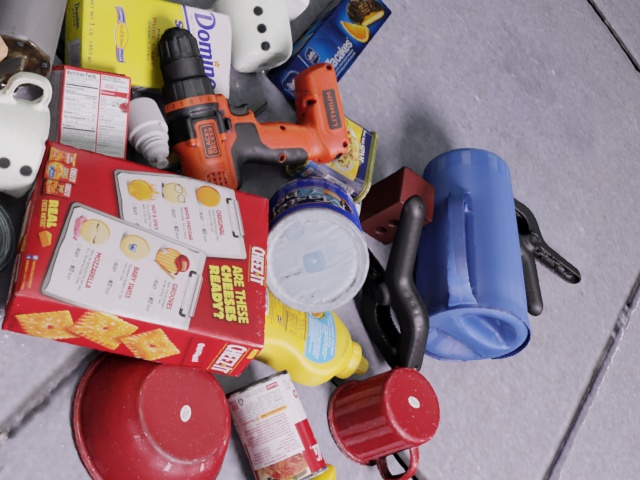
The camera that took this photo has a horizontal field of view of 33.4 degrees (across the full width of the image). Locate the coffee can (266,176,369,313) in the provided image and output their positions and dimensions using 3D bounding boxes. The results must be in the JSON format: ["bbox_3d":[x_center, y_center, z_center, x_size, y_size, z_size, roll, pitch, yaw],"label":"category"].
[{"bbox_3d":[-0.007,0.001,1.065,0.102,0.103,0.140,48,10,-13],"label":"coffee can"}]

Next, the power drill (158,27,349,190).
[{"bbox_3d":[-0.069,-0.134,1.092,0.187,0.057,0.184,-13,94,-29],"label":"power drill"}]

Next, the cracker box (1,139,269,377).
[{"bbox_3d":[-0.157,0.019,0.942,0.213,0.072,0.164,15,53,-20],"label":"cracker box"}]

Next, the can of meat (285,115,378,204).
[{"bbox_3d":[0.013,-0.098,1.212,0.083,0.058,0.102,30,51,-26],"label":"can of meat"}]

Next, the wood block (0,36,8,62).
[{"bbox_3d":[-0.369,-0.137,0.857,0.090,0.091,0.205,57,44,-5],"label":"wood block"}]

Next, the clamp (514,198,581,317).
[{"bbox_3d":[0.280,0.009,1.414,0.120,0.039,0.171,-17,81,-47],"label":"clamp"}]

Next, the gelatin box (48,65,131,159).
[{"bbox_3d":[-0.219,-0.117,1.007,0.073,0.030,0.089,3,92,-42],"label":"gelatin box"}]

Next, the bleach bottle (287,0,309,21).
[{"bbox_3d":[-0.070,-0.384,1.279,0.102,0.068,0.251,17,57,-37],"label":"bleach bottle"}]

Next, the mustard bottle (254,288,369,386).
[{"bbox_3d":[-0.027,0.095,1.075,0.191,0.058,0.096,28,39,-29],"label":"mustard bottle"}]

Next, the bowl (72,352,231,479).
[{"bbox_3d":[-0.135,0.158,0.947,0.161,0.055,0.162,20,58,-35],"label":"bowl"}]

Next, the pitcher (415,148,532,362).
[{"bbox_3d":[0.173,0.008,1.247,0.144,0.149,0.243,19,54,-22],"label":"pitcher"}]

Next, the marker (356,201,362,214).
[{"bbox_3d":[0.041,-0.053,1.241,0.020,0.020,0.121,31,51,-27],"label":"marker"}]

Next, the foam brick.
[{"bbox_3d":[0.087,-0.039,1.234,0.053,0.078,0.051,31,50,-28],"label":"foam brick"}]

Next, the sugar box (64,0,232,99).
[{"bbox_3d":[-0.171,-0.197,1.085,0.175,0.048,0.093,2,89,-39],"label":"sugar box"}]

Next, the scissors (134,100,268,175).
[{"bbox_3d":[-0.108,-0.090,1.126,0.201,0.016,0.096,-19,84,-45],"label":"scissors"}]

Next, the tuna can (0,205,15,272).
[{"bbox_3d":[-0.300,-0.001,0.892,0.086,0.034,0.086,20,57,-34],"label":"tuna can"}]

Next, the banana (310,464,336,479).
[{"bbox_3d":[-0.018,0.298,1.000,0.069,0.037,0.197,46,43,-49],"label":"banana"}]

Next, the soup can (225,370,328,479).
[{"bbox_3d":[-0.043,0.182,1.010,0.068,0.069,0.102,-15,80,-45],"label":"soup can"}]

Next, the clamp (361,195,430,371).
[{"bbox_3d":[0.067,0.048,1.158,0.036,0.165,0.210,-19,107,-33],"label":"clamp"}]

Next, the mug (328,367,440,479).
[{"bbox_3d":[0.072,0.191,1.099,0.093,0.082,0.117,5,66,-41],"label":"mug"}]
